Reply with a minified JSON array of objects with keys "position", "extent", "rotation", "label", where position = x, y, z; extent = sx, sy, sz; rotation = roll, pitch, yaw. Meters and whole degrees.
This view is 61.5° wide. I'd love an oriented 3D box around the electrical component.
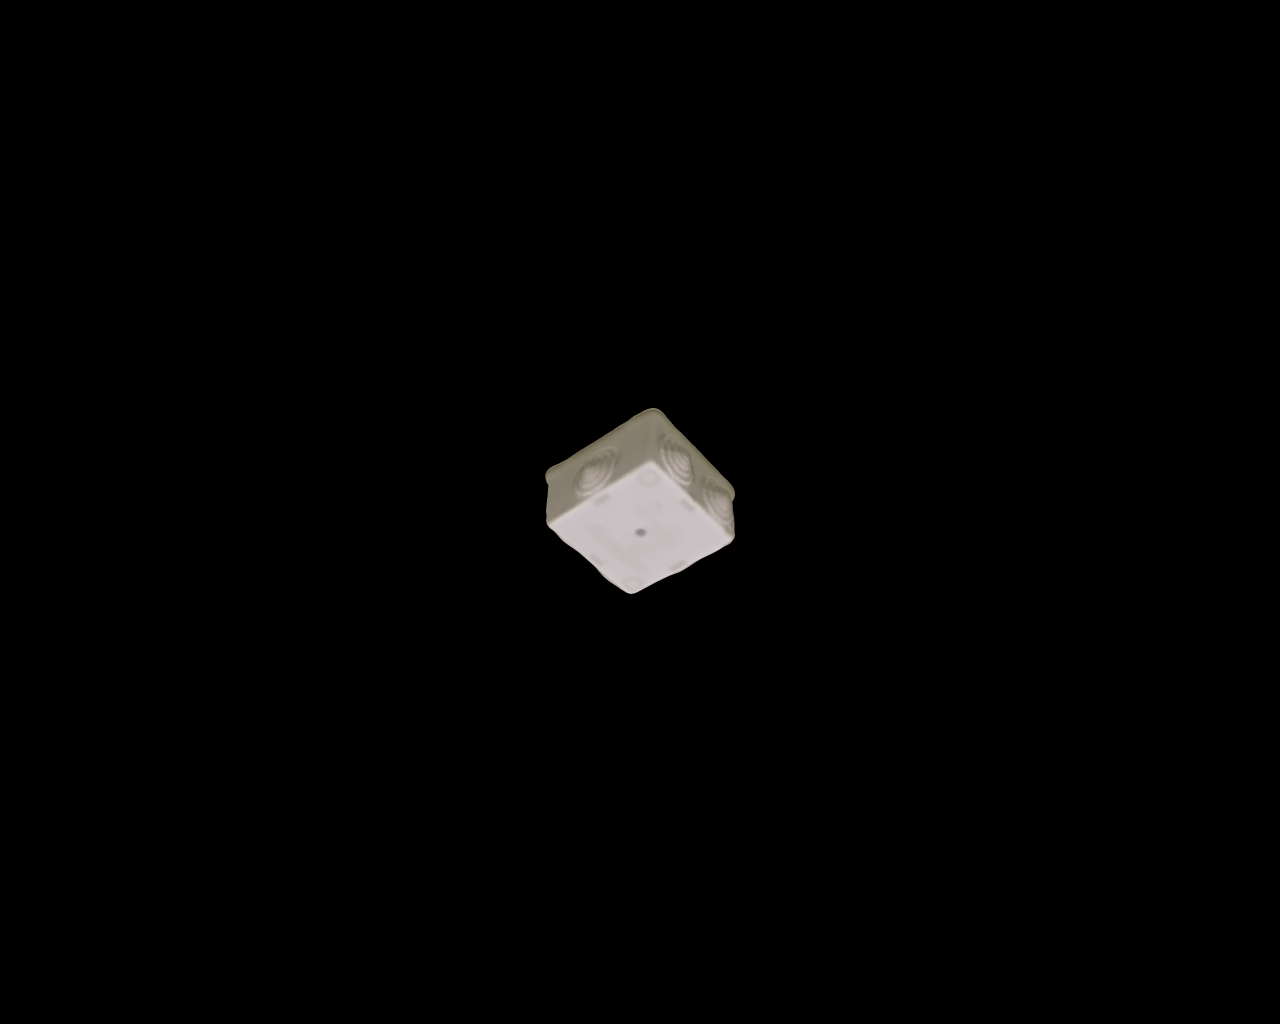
[{"position":[0.001,-0.003,0.650],"extent":[0.099,0.048,0.099],"rotation":[-29,-54,24],"label":"electrical component"}]
